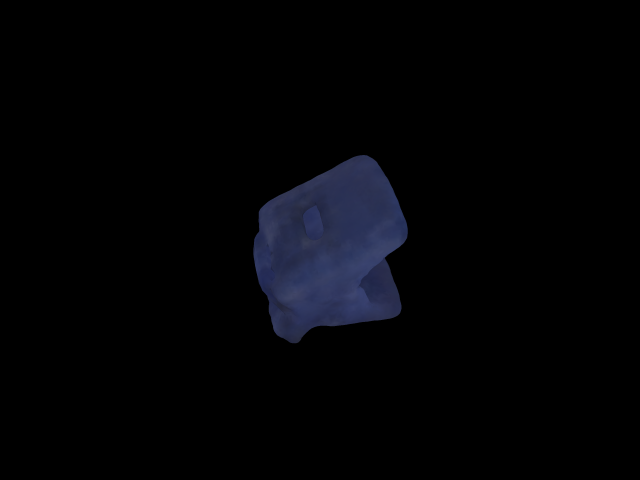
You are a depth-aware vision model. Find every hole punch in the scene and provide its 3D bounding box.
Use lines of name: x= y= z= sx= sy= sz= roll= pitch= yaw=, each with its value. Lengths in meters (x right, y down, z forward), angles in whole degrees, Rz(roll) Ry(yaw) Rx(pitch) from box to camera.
hole punch: x=0.004 y=0.001 z=0.400 sx=0.101 sy=0.091 sz=0.108 roll=-7 pitch=39 yaw=-9
